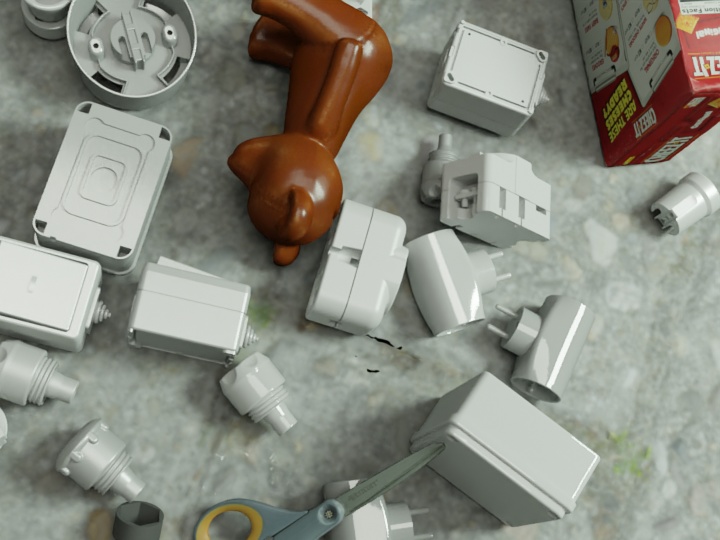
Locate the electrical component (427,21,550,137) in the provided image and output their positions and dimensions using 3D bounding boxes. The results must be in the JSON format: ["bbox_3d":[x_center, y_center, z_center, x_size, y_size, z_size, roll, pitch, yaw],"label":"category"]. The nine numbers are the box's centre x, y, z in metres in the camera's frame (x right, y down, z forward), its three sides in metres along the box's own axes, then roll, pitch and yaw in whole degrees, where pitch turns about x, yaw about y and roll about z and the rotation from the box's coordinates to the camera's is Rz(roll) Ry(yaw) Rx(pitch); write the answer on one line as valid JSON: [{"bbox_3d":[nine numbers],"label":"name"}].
[{"bbox_3d":[0.112,-0.156,0.908,0.096,0.061,0.061,19,72,-6],"label":"electrical component"}]

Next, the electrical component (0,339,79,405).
[{"bbox_3d":[-0.236,0.078,0.780,0.062,0.043,0.043,22,72,-7],"label":"electrical component"}]

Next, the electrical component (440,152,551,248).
[{"bbox_3d":[0.110,-0.058,0.868,0.089,0.050,0.055,20,68,-44],"label":"electrical component"}]

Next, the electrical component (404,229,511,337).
[{"bbox_3d":[0.084,0.006,0.869,0.079,0.043,0.077,-16,79,-16],"label":"electrical component"}]

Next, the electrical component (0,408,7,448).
[{"bbox_3d":[-0.275,0.111,0.756,0.048,0.055,0.066,-32,84,-18],"label":"electrical component"}]

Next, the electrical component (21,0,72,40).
[{"bbox_3d":[-0.245,-0.212,0.849,0.045,0.055,0.045,3,75,-11],"label":"electrical component"}]

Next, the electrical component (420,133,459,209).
[{"bbox_3d":[0.069,-0.084,0.894,0.035,0.035,0.061,10,71,-10],"label":"electrical component"}]

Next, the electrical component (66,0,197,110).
[{"bbox_3d":[-0.180,-0.179,0.849,0.099,0.064,0.099,3,75,-11],"label":"electrical component"}]

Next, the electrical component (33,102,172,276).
[{"bbox_3d":[-0.194,-0.060,0.819,0.078,0.057,0.113,18,73,-7],"label":"electrical component"}]

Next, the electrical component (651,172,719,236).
[{"bbox_3d":[0.281,-0.056,0.931,0.046,0.040,0.040,-35,85,-12],"label":"electrical component"}]

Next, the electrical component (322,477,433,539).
[{"bbox_3d":[0.016,0.194,0.803,0.079,0.044,0.077,-5,76,-14],"label":"electrical component"}]

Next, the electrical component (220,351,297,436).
[{"bbox_3d":[-0.073,0.096,0.811,0.043,0.043,0.062,-38,87,-18],"label":"electrical component"}]

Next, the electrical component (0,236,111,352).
[{"bbox_3d":[-0.230,0.019,0.788,0.096,0.061,0.061,15,73,-8],"label":"electrical component"}]

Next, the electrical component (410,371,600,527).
[{"bbox_3d":[0.105,0.136,0.805,0.109,0.108,0.056,37,68,-1],"label":"electrical component"}]

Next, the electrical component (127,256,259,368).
[{"bbox_3d":[-0.121,0.032,0.807,0.096,0.061,0.061,13,73,-9],"label":"electrical component"}]

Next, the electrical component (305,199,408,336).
[{"bbox_3d":[0.000,0.000,0.846,0.059,0.053,0.095,18,72,-7],"label":"electrical component"}]

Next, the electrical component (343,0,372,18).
[{"bbox_3d":[-0.028,-0.245,0.904,0.047,0.065,0.076,-22,52,-17],"label":"electrical component"}]

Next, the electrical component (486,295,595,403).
[{"bbox_3d":[0.140,0.055,0.868,0.079,0.043,0.077,28,71,-4],"label":"electrical component"}]

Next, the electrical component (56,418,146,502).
[{"bbox_3d":[-0.183,0.141,0.774,0.062,0.048,0.048,41,71,-4],"label":"electrical component"}]
